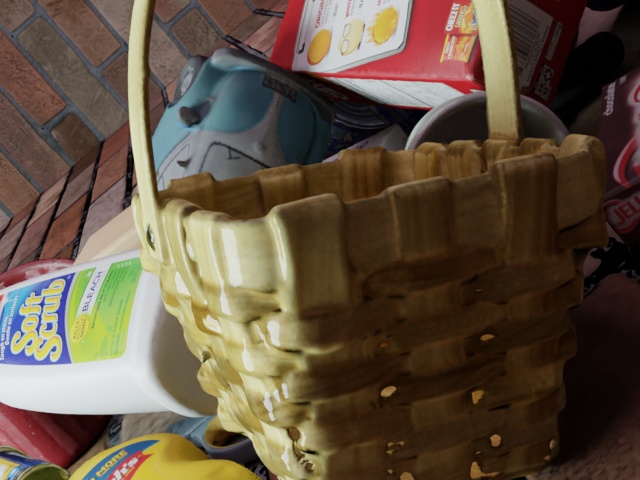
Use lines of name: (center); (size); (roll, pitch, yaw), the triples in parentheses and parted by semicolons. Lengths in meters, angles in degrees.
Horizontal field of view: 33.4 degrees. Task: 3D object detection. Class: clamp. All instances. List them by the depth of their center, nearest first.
clamp: (0.106, -0.064, 0.642); (0.171, 0.039, 0.120); (-52, 15, -23)

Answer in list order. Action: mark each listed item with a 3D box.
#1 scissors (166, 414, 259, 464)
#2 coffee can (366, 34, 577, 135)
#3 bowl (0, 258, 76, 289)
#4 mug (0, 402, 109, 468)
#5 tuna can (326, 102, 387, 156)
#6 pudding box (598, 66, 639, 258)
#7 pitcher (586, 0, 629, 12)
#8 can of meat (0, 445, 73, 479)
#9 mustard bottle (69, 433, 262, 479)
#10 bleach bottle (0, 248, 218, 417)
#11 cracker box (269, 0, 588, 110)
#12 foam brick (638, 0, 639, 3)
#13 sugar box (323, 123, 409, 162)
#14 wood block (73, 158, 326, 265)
scissors: (-0.064, 0.101, 0.631); (0.096, 0.016, 0.202); (-48, 18, -31)
coffee can: (0.098, -0.153, 0.773); (0.141, 0.102, 0.102); (-31, 18, 30)
bowl: (-0.241, 0.094, 0.907); (0.162, 0.055, 0.162); (-11, 47, 12)
mug: (-0.217, 0.126, 0.789); (0.117, 0.081, 0.093); (-25, 22, 42)
tuna can: (0.024, -0.104, 0.835); (0.086, 0.086, 0.034); (-56, -9, -43)
pudding box: (0.168, -0.053, 0.466); (0.090, 0.039, 0.113); (-30, 19, 32)
pitcher: (0.251, -0.250, 0.643); (0.144, 0.149, 0.243); (-2, -11, -43)
can of meat: (-0.179, 0.172, 0.606); (0.084, 0.057, 0.102); (-9, 48, 57)
mustard bottle: (-0.085, 0.138, 0.503); (0.096, 0.058, 0.192); (-52, 18, -16)
bleach bottle: (-0.164, 0.068, 0.661); (0.251, 0.068, 0.102); (-13, 53, 34)
cracker box: (0.072, -0.165, 0.658); (0.214, 0.072, 0.164); (15, 85, 55)
foam brick: (0.196, -0.139, 0.562); (0.053, 0.078, 0.051); (-37, 15, 11)
sugar box: (-0.004, 0.001, 0.707); (0.094, 0.048, 0.176); (-23, 21, 51)
wood block: (-0.092, -0.009, 0.850); (0.206, 0.090, 0.090); (-35, 17, 18)
